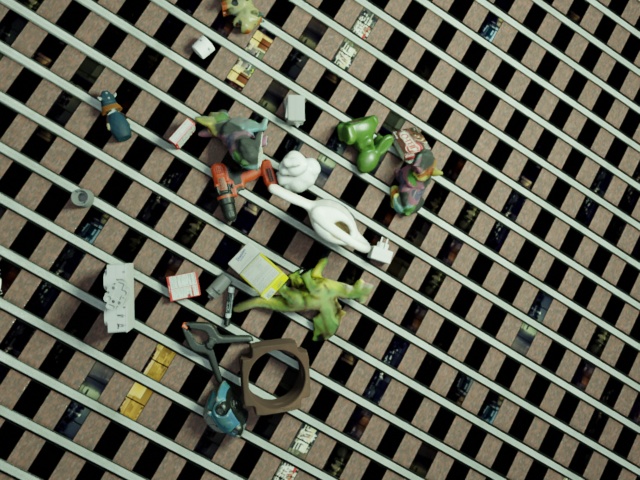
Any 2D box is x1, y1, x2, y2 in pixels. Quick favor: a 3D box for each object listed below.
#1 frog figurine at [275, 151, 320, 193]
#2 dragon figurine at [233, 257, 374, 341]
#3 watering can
[{"bbox_3d":[-0.063,-0.206,1.549,0.138,0.159,0.122,-14,92,-11],"label":"frog figurine"},{"bbox_3d":[-0.033,0.205,1.564,0.409,0.123,0.241,-28,98,6],"label":"dragon figurine"},{"bbox_3d":[0.005,-0.077,1.525,0.347,0.226,0.103,35,101,-7],"label":"watering can"}]
